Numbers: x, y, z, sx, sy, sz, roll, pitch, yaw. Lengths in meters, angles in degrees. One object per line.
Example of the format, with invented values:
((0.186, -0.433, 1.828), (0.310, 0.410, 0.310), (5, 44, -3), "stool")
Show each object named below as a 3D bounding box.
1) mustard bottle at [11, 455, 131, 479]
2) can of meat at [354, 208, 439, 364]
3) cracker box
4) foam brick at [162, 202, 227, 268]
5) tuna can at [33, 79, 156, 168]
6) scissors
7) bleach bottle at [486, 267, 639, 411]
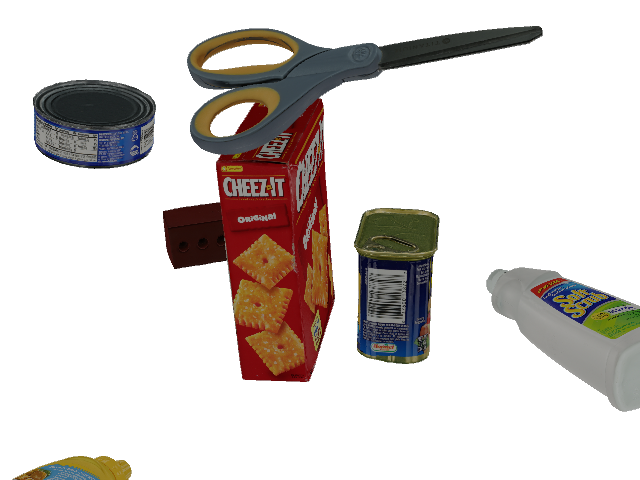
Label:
((-0.218, 0.218, 0.853), (0.096, 0.058, 0.191), (7, 15, 28), "mustard bottle")
((0.055, 0.031, 0.771), (0.057, 0.084, 0.102), (3, 19, 6), "can of meat")
((-0.033, -0.004, 0.973), (0.072, 0.214, 0.164), (1, 27, 9), "cracker box")
((-0.137, -0.007, 1.218), (0.078, 0.053, 0.051), (-10, 28, -11), "foam brick")
((-0.161, -0.084, 0.763), (0.086, 0.034, 0.086), (6, 29, -3), "tuna can")
((0.012, -0.083, 0.581), (0.202, 0.096, 0.016), (6, -31, 23), "scissors")
((0.241, 0.080, 1.044), (0.102, 0.068, 0.251), (-16, 22, -24), "bleach bottle")
